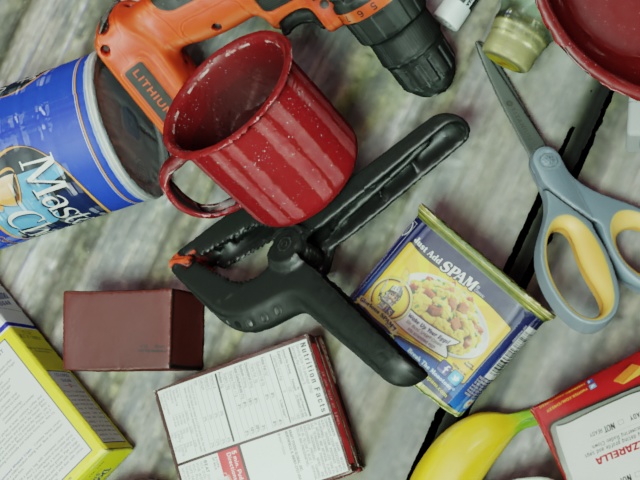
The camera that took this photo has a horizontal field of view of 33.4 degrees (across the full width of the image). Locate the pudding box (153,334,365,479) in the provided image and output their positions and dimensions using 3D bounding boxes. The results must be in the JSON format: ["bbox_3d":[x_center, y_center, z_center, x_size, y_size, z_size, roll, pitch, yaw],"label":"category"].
[{"bbox_3d":[-0.039,0.118,0.670,0.113,0.039,0.090,-20,77,11],"label":"pudding box"}]

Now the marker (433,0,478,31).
[{"bbox_3d":[0.115,-0.188,0.679,0.020,0.020,0.121,36,93,18],"label":"marker"}]

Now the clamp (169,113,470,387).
[{"bbox_3d":[-0.004,0.001,0.644,0.210,0.036,0.164,1,64,41],"label":"clamp"}]

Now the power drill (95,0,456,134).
[{"bbox_3d":[-0.030,-0.131,0.668,0.188,0.057,0.184,-30,113,20],"label":"power drill"}]

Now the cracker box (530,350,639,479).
[{"bbox_3d":[0.219,0.135,0.517,0.164,0.072,0.214,-30,37,9],"label":"cracker box"}]

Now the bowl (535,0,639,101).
[{"bbox_3d":[0.183,-0.148,0.576,0.162,0.055,0.162,0,88,-4],"label":"bowl"}]

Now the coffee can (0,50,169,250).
[{"bbox_3d":[-0.185,-0.055,0.704,0.140,0.102,0.103,-17,77,14],"label":"coffee can"}]

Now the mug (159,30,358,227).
[{"bbox_3d":[-0.040,-0.054,0.628,0.117,0.081,0.093,-38,38,11],"label":"mug"}]

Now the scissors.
[{"bbox_3d":[0.156,-0.039,0.643,0.096,0.016,0.202,-2,63,-9],"label":"scissors"}]

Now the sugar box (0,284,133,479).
[{"bbox_3d":[-0.216,0.107,0.721,0.093,0.048,0.176,-45,69,6],"label":"sugar box"}]

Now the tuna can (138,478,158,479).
[{"bbox_3d":[-0.118,0.197,0.683,0.086,0.033,0.086,-2,81,16],"label":"tuna can"}]

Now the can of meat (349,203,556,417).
[{"bbox_3d":[0.074,0.043,0.638,0.102,0.057,0.084,42,96,17],"label":"can of meat"}]

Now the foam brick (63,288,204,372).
[{"bbox_3d":[-0.121,0.060,0.695,0.078,0.051,0.053,-2,82,16],"label":"foam brick"}]

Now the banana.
[{"bbox_3d":[0.075,0.183,0.626,0.070,0.037,0.198,16,87,18],"label":"banana"}]
